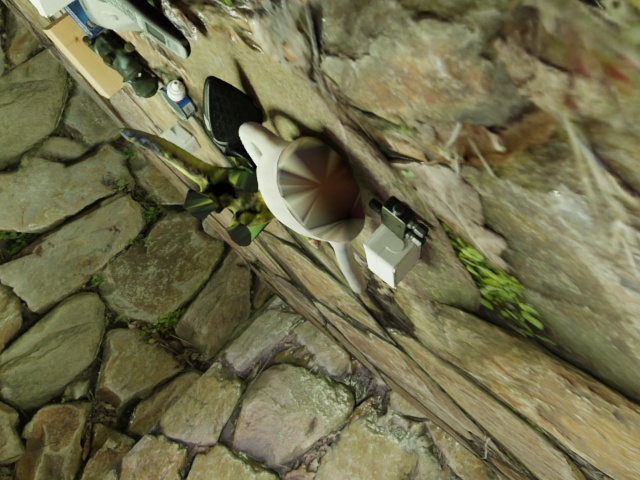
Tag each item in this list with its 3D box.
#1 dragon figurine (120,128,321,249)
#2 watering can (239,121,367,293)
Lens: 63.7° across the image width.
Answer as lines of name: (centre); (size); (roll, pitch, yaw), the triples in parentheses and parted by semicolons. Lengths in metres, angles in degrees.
dragon figurine: (-0.156, -0.106, 0.973); (0.408, 0.121, 0.246); (36, -167, -9)
watering can: (0.002, -0.039, 0.770); (0.344, 0.105, 0.225); (52, 169, -14)
